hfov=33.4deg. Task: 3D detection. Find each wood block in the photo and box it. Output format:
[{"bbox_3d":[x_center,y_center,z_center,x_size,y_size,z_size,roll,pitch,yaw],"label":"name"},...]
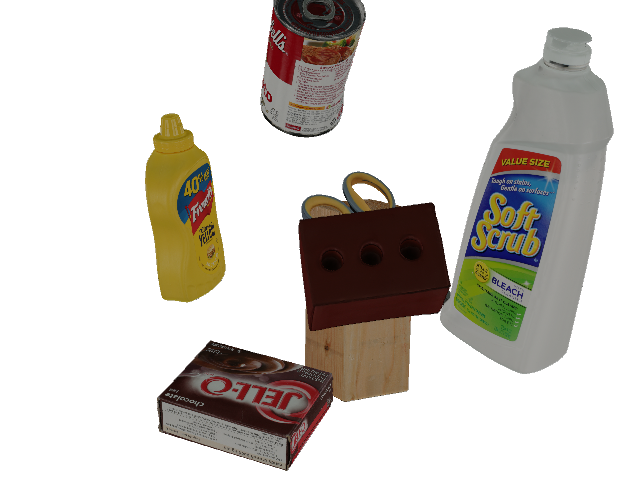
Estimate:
[{"bbox_3d":[0.042,0.063,1.193,0.090,0.206,0.091,-5,13,-31],"label":"wood block"}]

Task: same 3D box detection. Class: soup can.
[{"bbox_3d":[-0.008,-0.137,0.810,0.068,0.068,0.102,0,-39,-11],"label":"soup can"}]

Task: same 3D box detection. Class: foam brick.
[{"bbox_3d":[0.028,0.015,0.602,0.078,0.053,0.051,-9,-19,-3],"label":"foam brick"}]

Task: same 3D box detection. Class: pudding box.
[{"bbox_3d":[-0.058,0.127,0.833,0.114,0.039,0.090,11,28,19],"label":"pudding box"}]

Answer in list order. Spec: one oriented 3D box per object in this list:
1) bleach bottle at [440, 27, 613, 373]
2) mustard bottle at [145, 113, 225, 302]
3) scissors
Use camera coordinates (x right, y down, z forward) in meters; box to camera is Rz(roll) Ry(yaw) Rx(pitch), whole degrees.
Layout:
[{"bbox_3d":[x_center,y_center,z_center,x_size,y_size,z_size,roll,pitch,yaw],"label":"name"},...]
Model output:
[{"bbox_3d":[0.150,-0.031,0.767,0.067,0.251,0.103,-21,39,-35],"label":"bleach bottle"},{"bbox_3d":[-0.144,-0.039,1.116,0.058,0.191,0.096,5,26,23],"label":"mustard bottle"},{"bbox_3d":[0.046,0.006,0.931,0.096,0.016,0.202,-11,42,-11],"label":"scissors"}]
